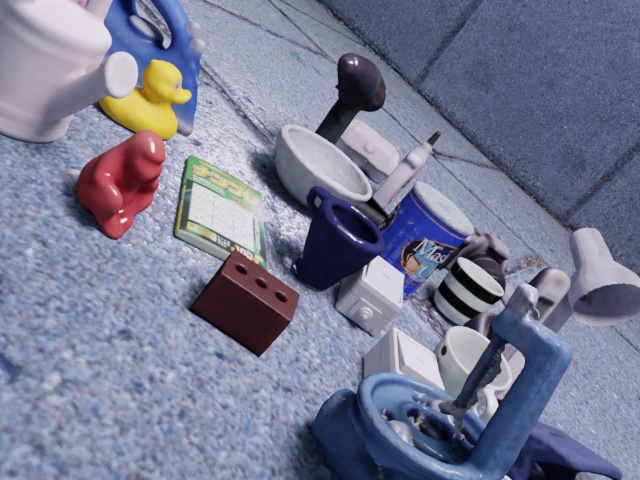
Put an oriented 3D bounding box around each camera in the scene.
[{"bbox_3d":[0.277,0.040,1.012,0.143,0.100,0.137,34,23,-14],"label":"camera"}]

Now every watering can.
[{"bbox_3d":[-0.239,-0.189,0.525,0.173,0.194,0.101,36,23,-9],"label":"watering can"}]

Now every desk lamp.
[{"bbox_3d":[0.455,0.090,1.046,0.118,0.213,0.203,29,25,-25],"label":"desk lamp"}]

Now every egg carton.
[{"bbox_3d":[0.098,-0.188,1.196,0.150,0.069,0.107,38,23,-3],"label":"egg carton"}]

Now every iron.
[{"bbox_3d":[-0.228,-0.276,0.767,0.258,0.141,0.119,43,23,9],"label":"iron"}]

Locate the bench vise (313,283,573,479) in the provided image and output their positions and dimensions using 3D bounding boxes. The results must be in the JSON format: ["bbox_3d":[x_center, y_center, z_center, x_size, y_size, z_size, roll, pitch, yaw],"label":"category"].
[{"bbox_3d":[0.119,0.151,0.415,0.207,0.219,0.122,44,23,9],"label":"bench vise"}]

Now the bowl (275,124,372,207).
[{"bbox_3d":[-0.007,-0.094,0.856,0.168,0.074,0.167,33,24,-16],"label":"bowl"}]

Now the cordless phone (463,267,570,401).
[{"bbox_3d":[0.269,0.123,0.740,0.148,0.185,0.094,21,29,-37],"label":"cordless phone"}]

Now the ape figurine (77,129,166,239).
[{"bbox_3d":[-0.172,-0.059,0.518,0.076,0.092,0.078,48,24,20],"label":"ape figurine"}]

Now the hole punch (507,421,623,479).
[{"bbox_3d":[0.255,0.237,0.631,0.109,0.091,0.101,24,27,-32],"label":"hole punch"}]

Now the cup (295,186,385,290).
[{"bbox_3d":[0.006,0.002,0.675,0.117,0.095,0.092,49,25,21],"label":"cup"}]

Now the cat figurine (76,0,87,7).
[{"bbox_3d":[-0.315,-0.269,0.652,0.067,0.117,0.128,36,23,-9],"label":"cat figurine"}]

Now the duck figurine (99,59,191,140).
[{"bbox_3d":[-0.207,-0.180,0.694,0.105,0.086,0.077,21,29,-37],"label":"duck figurine"}]

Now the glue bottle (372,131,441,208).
[{"bbox_3d":[0.163,-0.133,1.061,0.037,0.173,0.078,42,23,6],"label":"glue bottle"}]

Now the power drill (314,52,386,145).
[{"bbox_3d":[0.030,-0.209,0.951,0.075,0.208,0.230,43,23,8],"label":"power drill"}]
